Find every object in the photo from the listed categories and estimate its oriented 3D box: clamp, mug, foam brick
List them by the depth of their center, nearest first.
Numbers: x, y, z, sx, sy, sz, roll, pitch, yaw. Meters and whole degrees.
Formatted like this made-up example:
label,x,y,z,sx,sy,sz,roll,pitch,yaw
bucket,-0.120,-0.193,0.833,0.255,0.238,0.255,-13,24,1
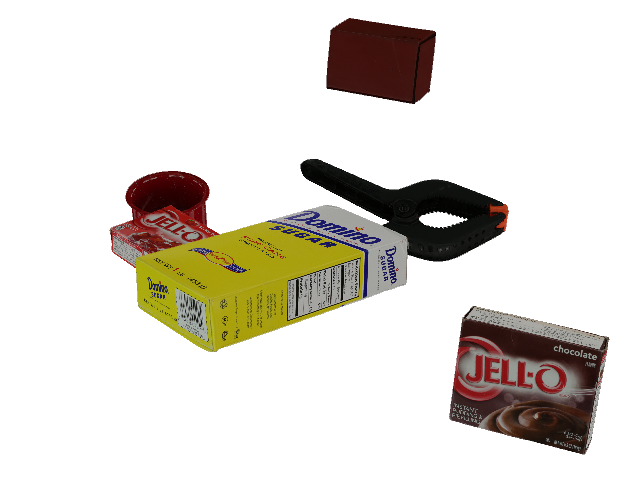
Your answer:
label,x,y,z,sx,sy,sz,roll,pitch,yaw
foam brick,0.050,-0.148,0.878,0.078,0.051,0.053,13,25,18
clamp,0.076,-0.012,1.036,0.210,0.164,0.036,4,-39,5
mug,-0.176,-0.014,1.198,0.093,0.081,0.117,17,39,23

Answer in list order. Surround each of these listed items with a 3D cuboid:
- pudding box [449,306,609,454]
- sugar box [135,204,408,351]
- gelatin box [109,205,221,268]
label,x,y,z,sx,sy,sz,roll,pitch,yaw
pudding box,0.163,0.108,0.840,0.114,0.090,0.039,11,21,18
sugar box,-0.032,0.021,0.757,0.175,0.048,0.093,-20,30,-36
gelatin box,-0.140,0.004,0.992,0.089,0.030,0.073,30,39,36
